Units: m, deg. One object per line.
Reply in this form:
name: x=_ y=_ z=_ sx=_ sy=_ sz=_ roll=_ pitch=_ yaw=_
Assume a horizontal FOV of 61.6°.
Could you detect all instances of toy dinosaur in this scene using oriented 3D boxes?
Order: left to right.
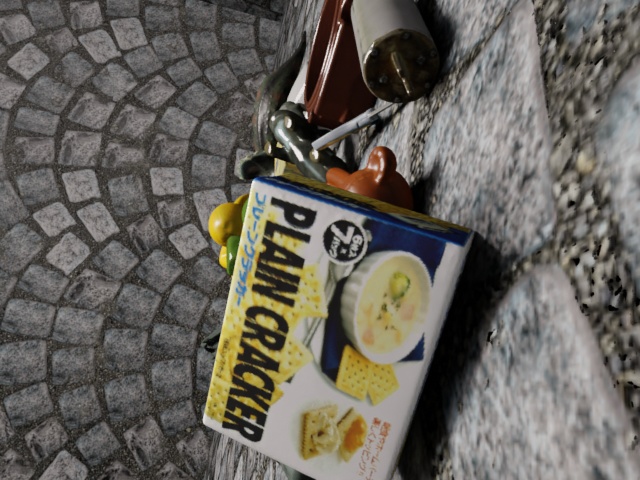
toy dinosaur: x=-0.096 y=-0.276 z=1.195 sx=0.192 sy=0.131 sz=0.404 roll=-30 pitch=-55 yaw=-75

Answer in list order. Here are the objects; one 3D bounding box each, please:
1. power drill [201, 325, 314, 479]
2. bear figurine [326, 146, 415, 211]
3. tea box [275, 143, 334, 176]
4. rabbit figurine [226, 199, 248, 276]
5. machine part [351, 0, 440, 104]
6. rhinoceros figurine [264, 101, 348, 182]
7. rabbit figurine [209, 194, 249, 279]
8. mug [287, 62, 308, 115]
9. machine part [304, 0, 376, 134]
power drill: x=-0.061 y=0.193 z=0.645 sx=0.207 sy=0.086 sz=0.232 roll=67 pitch=164 yaw=-9
bear figurine: x=0.020 y=-0.020 z=0.565 sx=0.196 sy=0.132 sz=0.120 roll=-178 pitch=71 yaw=-82
tea box: x=-0.027 y=-0.133 z=0.941 sx=0.170 sy=0.098 sz=0.068 roll=-94 pitch=19 yaw=-55
rabbit figurine: x=-0.040 y=-0.025 z=0.750 sx=0.170 sy=0.159 sz=0.121 roll=-90 pitch=15 yaw=-57
machine part: x=0.076 y=-0.219 z=0.580 sx=0.243 sy=0.079 sz=0.079 roll=-93 pitch=18 yaw=-49
rhinoceros figurine: x=-0.019 y=-0.147 z=0.822 sx=0.190 sy=0.112 sz=0.073 roll=56 pitch=128 yaw=33
rabbit figurine: x=-0.114 y=-0.003 z=0.847 sx=0.173 sy=0.122 sz=0.162 roll=54 pitch=-165 yaw=-50
mug: x=-0.023 y=-0.267 z=0.994 sx=0.107 sy=0.080 sz=0.110 roll=-51 pitch=35 yaw=24
machine part: x=0.039 y=-0.277 z=0.789 sx=0.201 sy=0.087 sz=0.201 roll=-94 pitch=18 yaw=-50
